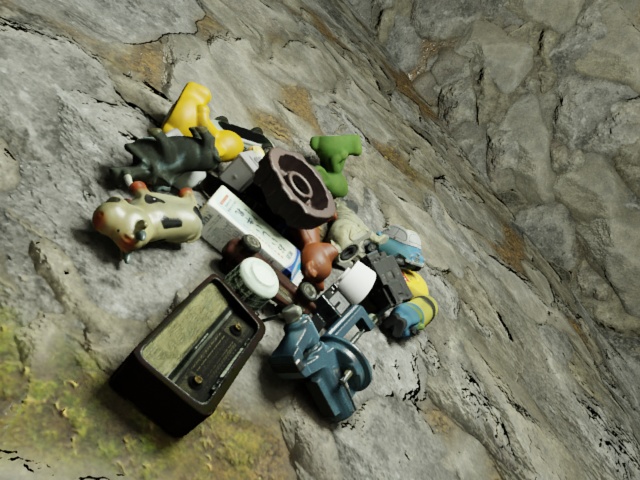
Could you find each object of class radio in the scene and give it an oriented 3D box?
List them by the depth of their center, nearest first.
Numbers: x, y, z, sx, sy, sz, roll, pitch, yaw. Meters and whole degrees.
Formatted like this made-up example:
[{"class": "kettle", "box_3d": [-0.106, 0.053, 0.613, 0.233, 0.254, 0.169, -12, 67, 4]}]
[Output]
[{"class": "radio", "box_3d": [-0.175, 0.158, 0.772, 0.131, 0.073, 0.229, 45, 29, -5]}]

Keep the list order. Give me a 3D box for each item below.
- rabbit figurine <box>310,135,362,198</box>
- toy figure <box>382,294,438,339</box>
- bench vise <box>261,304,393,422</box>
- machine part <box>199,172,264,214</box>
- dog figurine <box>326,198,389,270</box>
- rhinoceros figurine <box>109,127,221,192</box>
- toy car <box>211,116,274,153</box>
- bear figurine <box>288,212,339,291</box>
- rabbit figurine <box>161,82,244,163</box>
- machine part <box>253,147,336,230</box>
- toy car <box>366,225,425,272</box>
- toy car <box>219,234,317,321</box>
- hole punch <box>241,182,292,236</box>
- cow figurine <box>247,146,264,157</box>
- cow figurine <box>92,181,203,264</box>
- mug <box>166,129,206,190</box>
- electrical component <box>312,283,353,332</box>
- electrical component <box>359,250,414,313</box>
[{"class": "rabbit figurine", "box_3d": [0.034, -0.191, 1.423, 0.159, 0.121, 0.170, -11, 103, -33]}, {"class": "toy figure", "box_3d": [0.217, 0.180, 1.259, 0.180, 0.089, 0.082, -4, 64, -58]}, {"class": "bench vise", "box_3d": [0.023, 0.182, 0.943, 0.223, 0.129, 0.240, 55, 46, -3]}, {"class": "machine part", "box_3d": [-0.181, -0.082, 1.059, 0.139, 0.084, 0.039, 41, 28, 7]}, {"class": "dog figurine", "box_3d": [0.046, -0.030, 1.301, 0.172, 0.121, 0.191, 14, 29, -50]}, {"class": "rhinoceros figurine", "box_3d": [-0.270, -0.141, 0.938, 0.190, 0.112, 0.073, -17, 20, -24]}, {"class": "toy car", "box_3d": [-0.185, -0.237, 1.267, 0.201, 0.056, 0.074, 6, 43, -52]}, {"class": "bear figurine", "box_3d": [-0.006, -0.001, 1.145, 0.196, 0.132, 0.120, 62, 4, 37]}, {"class": "rabbit figurine", "box_3d": [-0.233, -0.217, 1.109, 0.173, 0.122, 0.162, 31, 37, -30]}, {"class": "machine part", "box_3d": [-0.048, -0.098, 1.047, 0.179, 0.056, 0.179, 36, 32, -27]}, {"class": "toy car", "box_3d": [0.203, 0.012, 1.382, 0.109, 0.103, 0.162, 17, 5, -40]}, {"class": "toy car", "box_3d": [-0.094, 0.075, 0.971, 0.202, 0.089, 0.053, 43, 29, -11]}, {"class": "hole punch", "box_3d": [-0.104, -0.062, 1.106, 0.092, 0.116, 0.142, 9, 47, -60]}, {"class": "cow figurine", "box_3d": [-0.128, -0.137, 1.212, 0.167, 0.068, 0.098, 50, 35, 6]}, {"class": "cow figurine", "box_3d": [-0.273, -0.028, 0.866, 0.195, 0.085, 0.127, 4, 46, -54]}, {"class": "mug", "box_3d": [-0.273, -0.138, 1.007, 0.107, 0.081, 0.109, 49, 51, -11]}, {"class": "electrical component", "box_3d": [0.017, 0.143, 1.079, 0.075, 0.048, 0.119, 50, 27, 6]}, {"class": "electrical component", "box_3d": [0.140, 0.091, 1.217, 0.058, 0.115, 0.134, -24, 80, -23]}]
